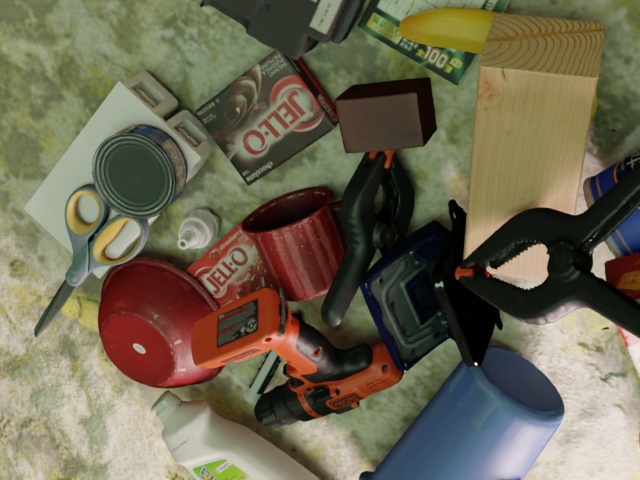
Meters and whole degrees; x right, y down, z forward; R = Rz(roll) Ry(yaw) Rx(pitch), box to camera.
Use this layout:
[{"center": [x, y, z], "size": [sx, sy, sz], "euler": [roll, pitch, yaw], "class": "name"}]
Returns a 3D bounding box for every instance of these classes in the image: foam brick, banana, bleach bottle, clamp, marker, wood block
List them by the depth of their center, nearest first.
[{"center": [0.201, 0.007, 0.833], "size": [0.210, 0.036, 0.164], "euler": [0, 80, 42], "class": "clamp"}, {"center": [0.176, -0.073, 0.893], "size": [0.091, 0.090, 0.206], "euler": [9, 131, 13], "class": "wood block"}, {"center": [0.165, -0.153, 0.912], "size": [0.197, 0.037, 0.070], "euler": [32, 112, -5], "class": "banana"}, {"center": [0.060, -0.113, 0.968], "size": [0.078, 0.051, 0.053], "euler": [-2, 112, 20], "class": "foam brick"}, {"center": [0.046, 0.000, 0.995], "size": [0.039, 0.120, 0.171], "euler": [11, 115, 46], "class": "clamp"}, {"center": [-0.049, 0.125, 1.125], "size": [0.020, 0.020, 0.121], "euler": [31, 118, 4], "class": "marker"}, {"center": [-0.075, 0.249, 1.146], "size": [0.250, 0.068, 0.103], "euler": [44, 122, -9], "class": "bleach bottle"}]

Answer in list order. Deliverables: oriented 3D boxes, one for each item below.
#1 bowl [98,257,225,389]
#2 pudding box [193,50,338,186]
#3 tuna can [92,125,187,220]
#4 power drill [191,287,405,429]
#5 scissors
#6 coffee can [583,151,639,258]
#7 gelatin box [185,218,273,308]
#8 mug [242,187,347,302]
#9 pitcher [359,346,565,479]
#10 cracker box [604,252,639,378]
[{"center": [-0.177, 0.101, 1.122], "size": [0.162, 0.055, 0.162], "euler": [14, 124, 21], "class": "bowl"}, {"center": [-0.049, -0.118, 1.010], "size": [0.114, 0.039, 0.090], "euler": [-32, 100, 28], "class": "pudding box"}, {"center": [-0.169, -0.065, 1.006], "size": [0.086, 0.033, 0.086], "euler": [7, 114, 16], "class": "tuna can"}, {"center": [-0.037, 0.123, 1.051], "size": [0.185, 0.057, 0.187], "euler": [-28, 140, 29], "class": "power drill"}, {"center": [-0.255, 0.017, 1.081], "size": [0.202, 0.016, 0.096], "euler": [-33, 97, 27], "class": "scissors"}, {"center": [0.306, -0.040, 0.885], "size": [0.140, 0.102, 0.103], "euler": [-31, 99, 27], "class": "coffee can"}, {"center": [-0.083, 0.031, 1.090], "size": [0.089, 0.030, 0.073], "euler": [-39, 96, 28], "class": "gelatin box"}, {"center": [-0.007, 0.001, 1.025], "size": [0.117, 0.093, 0.081], "euler": [-23, 111, -2], "class": "mug"}, {"center": [0.138, 0.231, 1.042], "size": [0.149, 0.145, 0.243], "euler": [30, 116, 0], "class": "pitcher"}, {"center": [0.344, 0.080, 0.885], "size": [0.164, 0.072, 0.213], "euler": [-17, 136, 19], "class": "cracker box"}]
